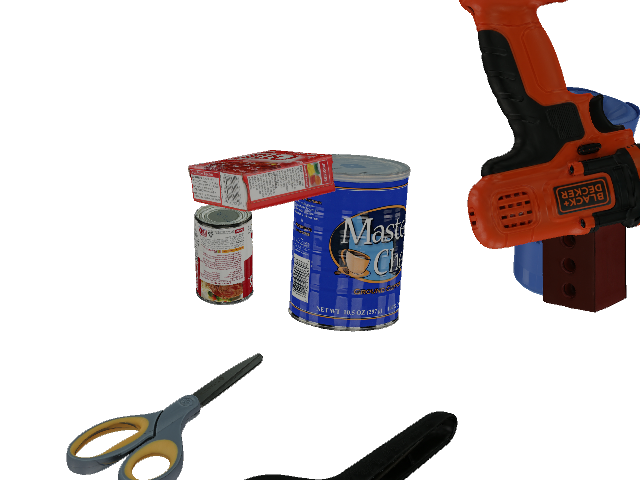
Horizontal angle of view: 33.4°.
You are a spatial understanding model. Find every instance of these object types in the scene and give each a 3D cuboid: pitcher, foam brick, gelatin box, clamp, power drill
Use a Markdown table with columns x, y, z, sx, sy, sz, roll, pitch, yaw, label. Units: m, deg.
| x | y | z | sx | sy | sz | roll | pitch | yaw | label |
| --- | --- | --- | --- | --- | --- | --- | --- | --- | --- |
| 0.292 | -0.053 | 1.288 | 0.149 | 0.243 | 0.145 | 3 | 26 | 1 | pitcher |
| 0.221 | 0.014 | 0.892 | 0.053 | 0.078 | 0.051 | 11 | 22 | 44 | foam brick |
| -0.043 | -0.045 | 0.768 | 0.073 | 0.030 | 0.089 | -14 | 14 | -29 | gelatin box |
| 0.004 | 0.168 | 0.647 | 0.210 | 0.036 | 0.164 | -5 | 29 | 4 | clamp |
| 0.171 | -0.098 | 0.679 | 0.184 | 0.187 | 0.057 | -12 | -1 | -4 | power drill |

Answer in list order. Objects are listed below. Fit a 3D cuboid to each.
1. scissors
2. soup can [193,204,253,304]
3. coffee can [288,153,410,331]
| x | y | z | sx | sy | sz | roll | pitch | yaw | label |
| --- | --- | --- | --- | --- | --- | --- | --- | --- | --- |
| -0.101 | 0.144 | 0.843 | 0.201 | 0.016 | 0.096 | -19 | 35 | -34 | scissors |
| -0.112 | 0.014 | 1.239 | 0.068 | 0.102 | 0.068 | 1 | 25 | -1 | soup can |
| 0.025 | -0.001 | 0.963 | 0.103 | 0.140 | 0.103 | 3 | 14 | -1 | coffee can |
